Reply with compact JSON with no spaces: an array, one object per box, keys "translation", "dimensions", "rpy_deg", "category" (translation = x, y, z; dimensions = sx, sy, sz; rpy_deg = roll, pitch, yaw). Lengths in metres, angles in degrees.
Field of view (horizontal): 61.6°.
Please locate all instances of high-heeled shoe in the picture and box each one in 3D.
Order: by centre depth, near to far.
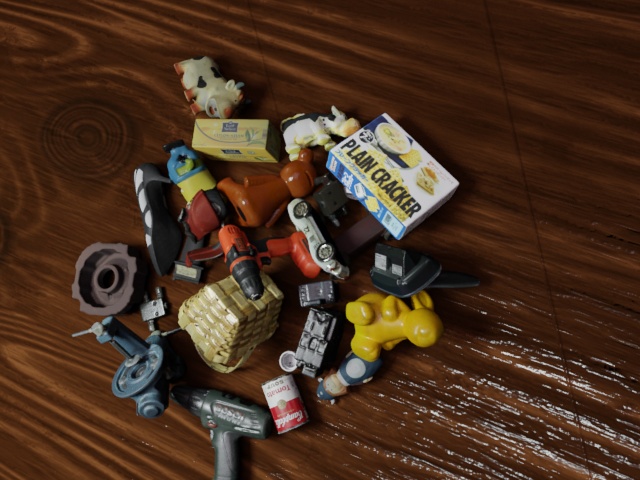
[{"translation":[-0.385,-0.049,1.215],"dimensions":[0.145,0.086,0.248],"rpy_deg":[11,95,39],"category":"high-heeled shoe"}]

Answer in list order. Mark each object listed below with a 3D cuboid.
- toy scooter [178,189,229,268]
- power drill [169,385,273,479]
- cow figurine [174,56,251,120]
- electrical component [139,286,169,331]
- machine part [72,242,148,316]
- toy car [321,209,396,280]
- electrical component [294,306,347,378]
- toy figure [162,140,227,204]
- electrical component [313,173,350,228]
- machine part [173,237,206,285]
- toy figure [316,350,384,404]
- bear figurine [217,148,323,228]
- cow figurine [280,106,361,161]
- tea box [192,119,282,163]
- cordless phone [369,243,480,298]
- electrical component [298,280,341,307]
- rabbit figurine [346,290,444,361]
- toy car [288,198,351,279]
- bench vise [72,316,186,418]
[{"translation":[-0.239,-0.011,1.125],"dimensions":[0.135,0.075,0.183],"rpy_deg":[-26,116,-5],"category":"toy scooter"},{"translation":[-0.217,0.415,1.103],"dimensions":[0.232,0.086,0.207],"rpy_deg":[5,76,12],"category":"power drill"},{"translation":[-0.237,-0.335,1.193],"dimensions":[0.127,0.085,0.195],"rpy_deg":[-26,57,-4],"category":"cow figurine"},{"translation":[-0.368,0.154,1.199],"dimensions":[0.063,0.021,0.094],"rpy_deg":[-17,78,10],"category":"electrical component"},{"translation":[-0.469,0.089,1.205],"dimensions":[0.180,0.056,0.179],"rpy_deg":[-4,76,17],"category":"machine part"},{"translation":[0.078,-0.001,1.100],"dimensions":[0.202,0.053,0.089],"rpy_deg":[-36,59,7],"category":"toy car"},{"translation":[0.002,0.200,1.057],"dimensions":[0.058,0.115,0.134],"rpy_deg":[17,90,19],"category":"electrical component"},{"translation":[-0.271,-0.131,1.164],"dimensions":[0.089,0.082,0.180],"rpy_deg":[-21,100,18],"category":"toy figure"},{"translation":[0.023,-0.084,1.102],"dimensions":[0.078,0.045,0.102],"rpy_deg":[-45,109,-33],"category":"electrical component"},{"translation":[-0.283,0.026,1.191],"dimensions":[0.084,0.039,0.138],"rpy_deg":[8,86,22],"category":"machine part"},{"translation":[0.053,0.267,1.067],"dimensions":[0.154,0.057,0.064],"rpy_deg":[-38,46,7],"category":"toy figure"},{"translation":[-0.097,-0.111,1.138],"dimensions":[0.196,0.120,0.132],"rpy_deg":[-37,30,-20],"category":"bear figurine"},{"translation":[0.000,-0.239,1.148],"dimensions":[0.167,0.068,0.098],"rpy_deg":[-18,70,8],"category":"cow figurine"},{"translation":[-0.179,-0.215,1.170],"dimensions":[0.170,0.098,0.068],"rpy_deg":[5,82,16],"category":"tea box"},{"translation":[0.205,0.062,1.046],"dimensions":[0.184,0.147,0.088],"rpy_deg":[5,95,-23],"category":"cordless phone"},{"translation":[-0.005,0.108,1.070],"dimensions":[0.075,0.119,0.047],"rpy_deg":[-11,80,14],"category":"electrical component"},{"translation":[0.158,0.160,1.006],"dimensions":[0.173,0.162,0.121],"rpy_deg":[1,101,44],"category":"rabbit figurine"},{"translation":[-0.002,-0.003,1.060],"dimensions":[0.056,0.073,0.202],"rpy_deg":[-38,55,13],"category":"toy car"},{"translation":[-0.361,0.226,1.072],"dimensions":[0.129,0.240,0.224],"rpy_deg":[-23,35,16],"category":"bench vise"}]
